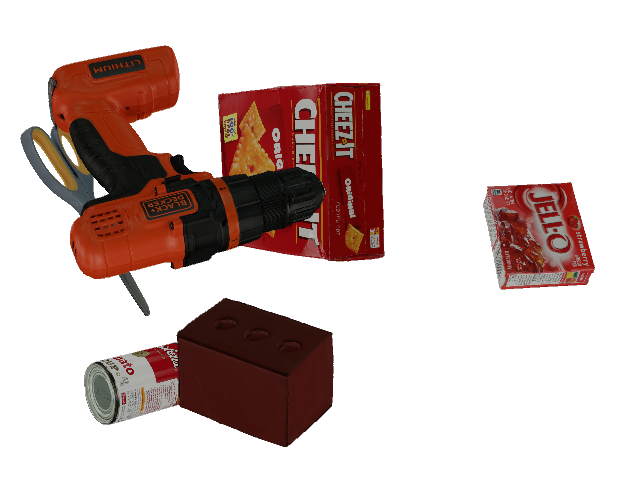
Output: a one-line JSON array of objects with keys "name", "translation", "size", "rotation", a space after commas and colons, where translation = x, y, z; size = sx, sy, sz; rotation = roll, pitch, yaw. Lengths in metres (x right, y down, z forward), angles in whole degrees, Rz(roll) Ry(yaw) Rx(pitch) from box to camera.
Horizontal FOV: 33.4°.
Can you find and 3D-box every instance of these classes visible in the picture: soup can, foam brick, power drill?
[{"name": "soup can", "translation": [-0.190, 0.151, 1.130], "size": [0.102, 0.068, 0.069], "rotation": [-10, 7, -40]}, {"name": "foam brick", "translation": [-0.038, 0.076, 0.621], "size": [0.078, 0.051, 0.052], "rotation": [16, 28, 25]}, {"name": "power drill", "translation": [-0.110, -0.064, 0.785], "size": [0.184, 0.188, 0.057], "rotation": [-15, -39, -21]}]

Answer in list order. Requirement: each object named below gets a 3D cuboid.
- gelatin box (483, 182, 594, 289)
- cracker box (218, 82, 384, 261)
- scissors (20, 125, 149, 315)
[{"name": "gelatin box", "translation": [0.178, -0.005, 0.877], "size": [0.073, 0.089, 0.030], "rotation": [-3, -33, -4]}, {"name": "cracker box", "translation": [-0.025, -0.070, 1.060], "size": [0.072, 0.164, 0.214], "rotation": [-6, 7, -31]}, {"name": "scissors", "translation": [-0.209, -0.029, 1.000], "size": [0.016, 0.201, 0.096], "rotation": [-24, 27, 19]}]
